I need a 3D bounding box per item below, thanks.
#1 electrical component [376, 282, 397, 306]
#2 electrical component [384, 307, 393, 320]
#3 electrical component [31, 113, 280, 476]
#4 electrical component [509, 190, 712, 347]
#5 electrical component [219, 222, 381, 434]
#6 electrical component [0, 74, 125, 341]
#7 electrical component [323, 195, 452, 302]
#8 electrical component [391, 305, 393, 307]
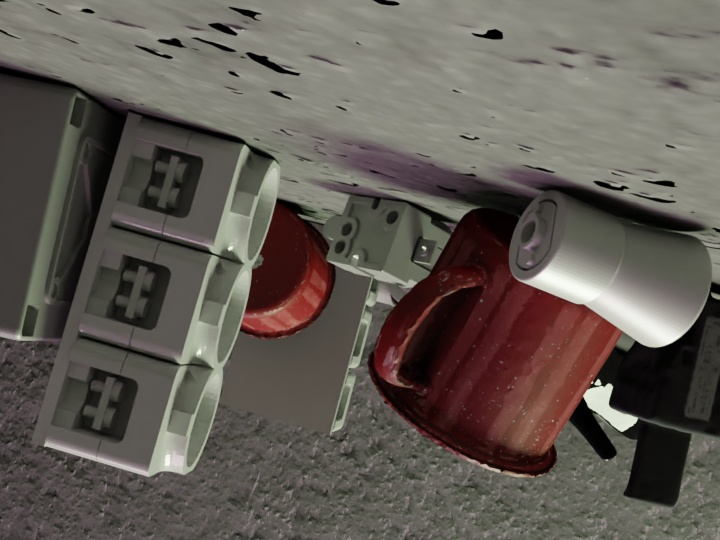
[{"bbox_3d":[0.000,0.000,0.892,0.081,0.043,0.043,14,177,27],"label":"electrical component"},{"bbox_3d":[0.088,0.048,0.863,0.109,0.056,0.109,-16,167,17],"label":"electrical component"},{"bbox_3d":[-0.089,0.014,0.505,0.062,0.150,0.089,16,177,4],"label":"electrical component"},{"bbox_3d":[0.088,-0.003,0.389,0.065,0.044,0.044,21,175,-21],"label":"electrical component"},{"bbox_3d":[-0.041,0.042,0.832,0.089,0.150,0.062,15,176,8],"label":"electrical component"},{"bbox_3d":[-0.147,-0.025,0.486,0.056,0.108,0.109,12,177,5],"label":"electrical component"},{"bbox_3d":[0.021,-0.010,0.561,0.055,0.048,0.066,27,170,-41],"label":"electrical component"},{"bbox_3d":[0.053,0.016,0.943,0.048,0.048,0.062,14,-175,19],"label":"electrical component"}]
